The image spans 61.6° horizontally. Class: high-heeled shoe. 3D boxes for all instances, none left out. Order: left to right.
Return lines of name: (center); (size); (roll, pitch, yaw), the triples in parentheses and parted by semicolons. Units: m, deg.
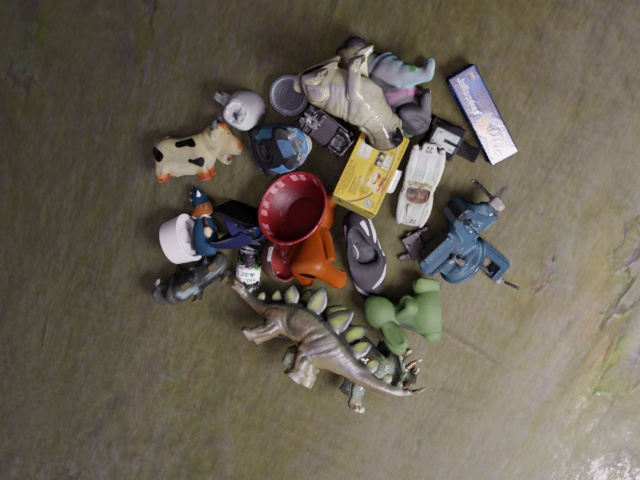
high-heeled shoe: (0.097, 0.050, 1.164); (0.086, 0.145, 0.248); (-11, 105, 9)

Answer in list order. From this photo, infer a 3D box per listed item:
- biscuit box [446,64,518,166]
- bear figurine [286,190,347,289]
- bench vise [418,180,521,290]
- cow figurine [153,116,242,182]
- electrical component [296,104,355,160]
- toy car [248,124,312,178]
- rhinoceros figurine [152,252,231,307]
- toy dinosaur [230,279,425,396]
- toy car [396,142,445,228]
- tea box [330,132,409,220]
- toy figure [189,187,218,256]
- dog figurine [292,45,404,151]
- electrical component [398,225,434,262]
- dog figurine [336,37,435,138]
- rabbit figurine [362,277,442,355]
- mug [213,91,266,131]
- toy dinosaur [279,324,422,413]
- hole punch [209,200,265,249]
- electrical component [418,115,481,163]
biscuit box: (0.327, -0.254, 1.091); (0.063, 0.059, 0.202); (-29, 103, 13)
bear figurine: (-0.004, -0.005, 1.178); (0.120, 0.131, 0.196); (-2, 66, 27)
bench vise: (0.335, 0.016, 1.153); (0.240, 0.129, 0.223); (34, 99, -27)
cow figurine: (-0.263, -0.194, 1.154); (0.195, 0.085, 0.127); (-3, 114, 7)
electrical component: (0.013, -0.227, 1.088); (0.115, 0.134, 0.058); (39, 108, -9)
toy car: (-0.072, -0.199, 1.118); (0.162, 0.103, 0.109); (-3, 115, 54)
rhinoceros figurine: (-0.298, 0.090, 1.234); (0.190, 0.112, 0.073); (-31, 131, 1)
toy dinosaur: (-0.003, 0.220, 1.165); (0.472, 0.105, 0.198); (38, 84, 11)
toy car: (0.208, -0.114, 1.127); (0.074, 0.056, 0.201); (10, 130, 2)
tea box: (0.099, -0.138, 1.075); (0.098, 0.068, 0.169); (27, 84, 0)
toy figure: (-0.262, -0.042, 1.203); (0.064, 0.057, 0.154); (-11, 82, 32)
dog figurine: (0.055, -0.241, 1.001); (0.173, 0.121, 0.190); (-3, 121, 34)
electrical component: (0.212, 0.009, 1.205); (0.094, 0.021, 0.063); (-30, 102, 14)
dog figurine: (0.114, -0.304, 1.074); (0.219, 0.108, 0.191); (4, 111, 8)
rabbit figurine: (0.179, 0.172, 1.189); (0.170, 0.121, 0.159); (0, 66, 8)
mug: (-0.169, -0.273, 1.105); (0.109, 0.107, 0.081); (38, 105, -9)
toy dinosaur: (0.050, 0.256, 1.256); (0.405, 0.131, 0.192); (31, 91, 3)
hole punch: (-0.171, -0.022, 1.177); (0.116, 0.142, 0.092); (20, 107, 13)
electrical component: (0.273, -0.204, 1.118); (0.119, 0.048, 0.074); (21, 109, -2)
